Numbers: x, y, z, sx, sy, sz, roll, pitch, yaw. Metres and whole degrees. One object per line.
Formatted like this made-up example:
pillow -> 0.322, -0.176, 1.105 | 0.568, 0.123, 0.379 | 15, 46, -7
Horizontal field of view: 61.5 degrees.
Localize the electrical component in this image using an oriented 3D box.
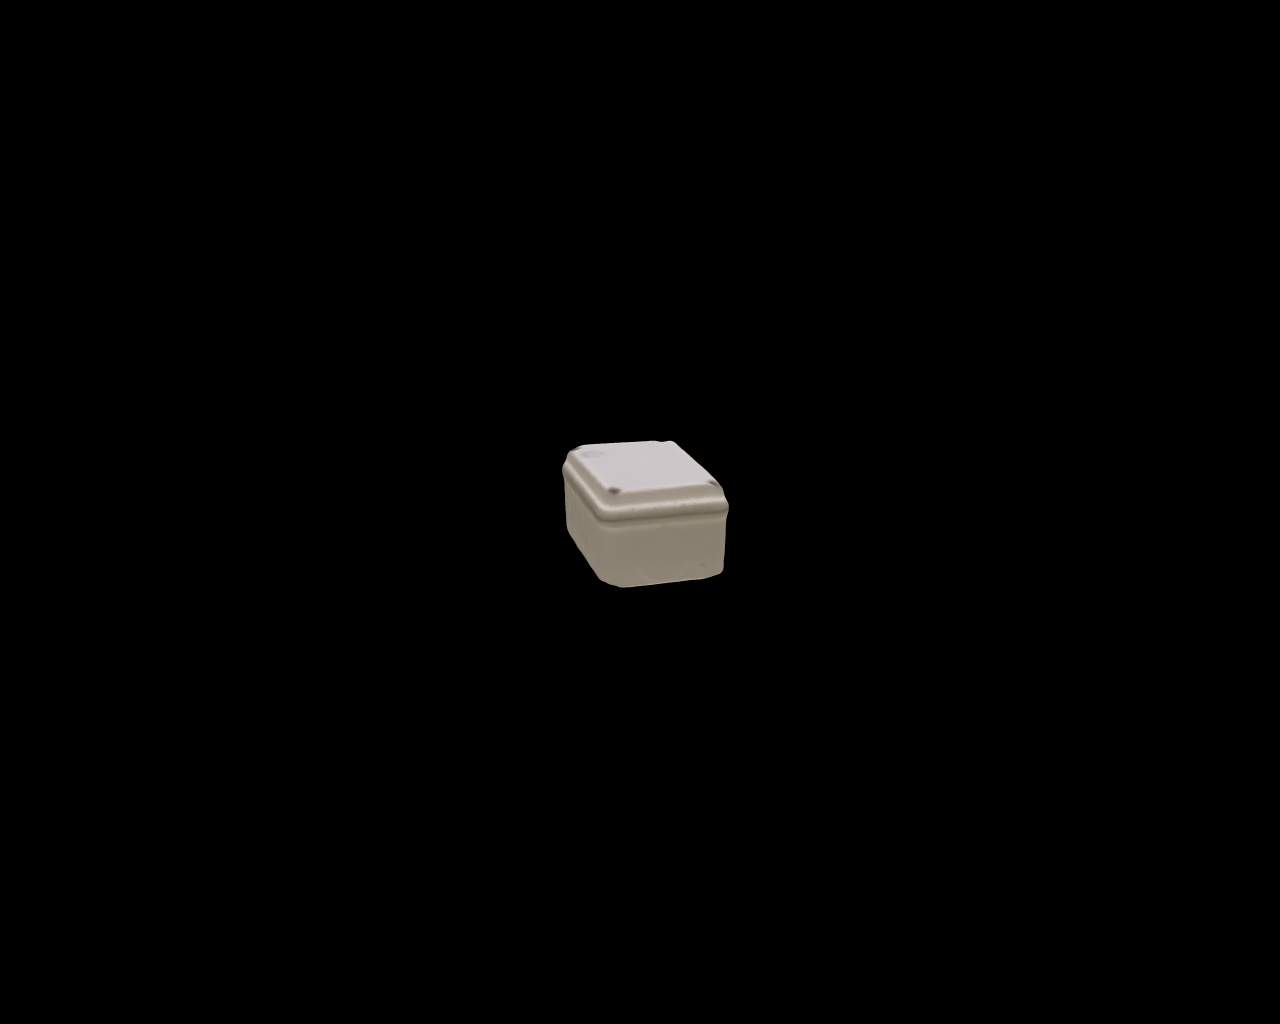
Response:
electrical component -> 0.001, -0.003, 0.650 | 0.078, 0.057, 0.113 | -5, 19, -15
